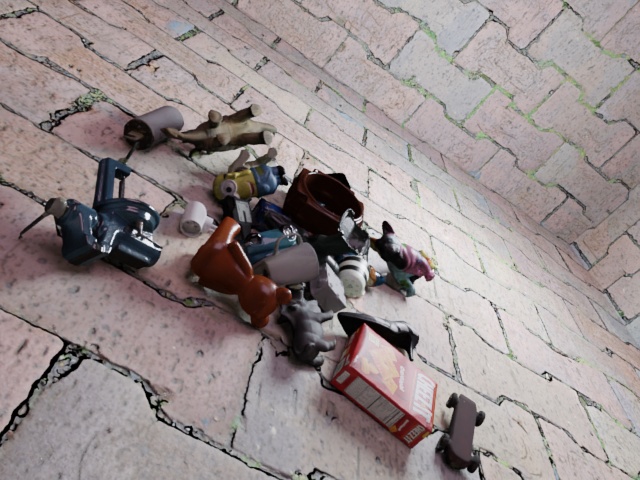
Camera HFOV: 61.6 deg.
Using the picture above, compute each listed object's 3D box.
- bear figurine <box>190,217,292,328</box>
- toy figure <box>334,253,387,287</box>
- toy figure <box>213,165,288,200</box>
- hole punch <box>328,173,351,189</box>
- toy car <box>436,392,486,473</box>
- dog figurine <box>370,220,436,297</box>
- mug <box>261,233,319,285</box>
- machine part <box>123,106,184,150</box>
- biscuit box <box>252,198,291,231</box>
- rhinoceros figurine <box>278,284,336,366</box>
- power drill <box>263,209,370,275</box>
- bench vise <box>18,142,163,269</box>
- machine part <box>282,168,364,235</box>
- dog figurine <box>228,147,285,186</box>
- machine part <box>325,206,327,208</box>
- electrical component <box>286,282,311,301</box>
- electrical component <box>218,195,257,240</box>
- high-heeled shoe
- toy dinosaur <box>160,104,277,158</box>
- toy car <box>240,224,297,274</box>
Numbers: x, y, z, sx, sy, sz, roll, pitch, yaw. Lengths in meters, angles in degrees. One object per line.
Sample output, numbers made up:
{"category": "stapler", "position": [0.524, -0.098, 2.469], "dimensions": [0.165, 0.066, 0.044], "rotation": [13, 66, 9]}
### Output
{"category": "bear figurine", "position": [-0.151, 0.067, 1.054], "dimensions": [0.196, 0.120, 0.132], "rotation": [36, 23, -11]}
{"category": "toy figure", "position": [0.106, 0.082, 1.418], "dimensions": [0.154, 0.058, 0.064], "rotation": [33, -13, -14]}
{"category": "toy figure", "position": [-0.173, -0.138, 1.322], "dimensions": [0.089, 0.180, 0.082], "rotation": [8, -64, 69]}
{"category": "hole punch", "position": [0.028, -0.146, 1.673], "dimensions": [0.116, 0.092, 0.142], "rotation": [-2, 43, -12]}
{"category": "toy car", "position": [0.305, 0.412, 1.163], "dimensions": [0.089, 0.053, 0.202], "rotation": [30, 30, 5]}
{"category": "dog figurine", "position": [0.227, 0.039, 1.539], "dimensions": [0.219, 0.108, 0.191], "rotation": [48, 20, -9]}
{"category": "mug", "position": [-0.067, 0.045, 1.110], "dimensions": [0.107, 0.109, 0.081], "rotation": [-16, 19, -27]}
{"category": "machine part", "position": [-0.404, -0.276, 1.316], "dimensions": [0.079, 0.079, 0.243], "rotation": [36, 25, -6]}
{"category": "biscuit box", "position": [-0.078, -0.029, 1.360], "dimensions": [0.202, 0.059, 0.063], "rotation": [27, 29, -23]}
{"category": "rhinoceros figurine", "position": [-0.033, 0.171, 1.100], "dimensions": [0.112, 0.073, 0.190], "rotation": [14, 36, -23]}
{"category": "power drill", "position": [-0.003, -0.004, 1.250], "dimensions": [0.231, 0.207, 0.086], "rotation": [51, 40, -23]}
{"category": "bench vise", "position": [-0.373, -0.058, 0.941], "dimensions": [0.223, 0.129, 0.241], "rotation": [25, 46, -42]}
{"category": "machine part", "position": [0.013, -0.086, 1.384], "dimensions": [0.201, 0.087, 0.201], "rotation": [32, 31, -13]}
{"category": "dog figurine", "position": [-0.183, -0.177, 1.455], "dimensions": [0.172, 0.121, 0.191], "rotation": [-6, 4, -13]}
{"category": "machine part", "position": [0.052, -0.020, 1.518], "dimensions": [0.179, 0.056, 0.179], "rotation": [30, 29, -19]}
{"category": "electrical component", "position": [-0.047, 0.093, 1.224], "dimensions": [0.078, 0.045, 0.102], "rotation": [30, 28, -15]}
{"category": "electrical component", "position": [-0.186, -0.042, 1.249], "dimensions": [0.075, 0.048, 0.119], "rotation": [2, 68, -48]}
{"category": "high-heeled shoe", "position": [0.140, 0.197, 1.266], "dimensions": [0.248, 0.086, 0.145], "rotation": [35, 23, -19]}
{"category": "toy dinosaur", "position": [-0.229, -0.281, 1.400], "dimensions": [0.471, 0.199, 0.105], "rotation": [-15, 97, -52]}
{"category": "toy car", "position": [-0.111, 0.034, 1.178], "dimensions": [0.161, 0.109, 0.103], "rotation": [-15, 76, -49]}
